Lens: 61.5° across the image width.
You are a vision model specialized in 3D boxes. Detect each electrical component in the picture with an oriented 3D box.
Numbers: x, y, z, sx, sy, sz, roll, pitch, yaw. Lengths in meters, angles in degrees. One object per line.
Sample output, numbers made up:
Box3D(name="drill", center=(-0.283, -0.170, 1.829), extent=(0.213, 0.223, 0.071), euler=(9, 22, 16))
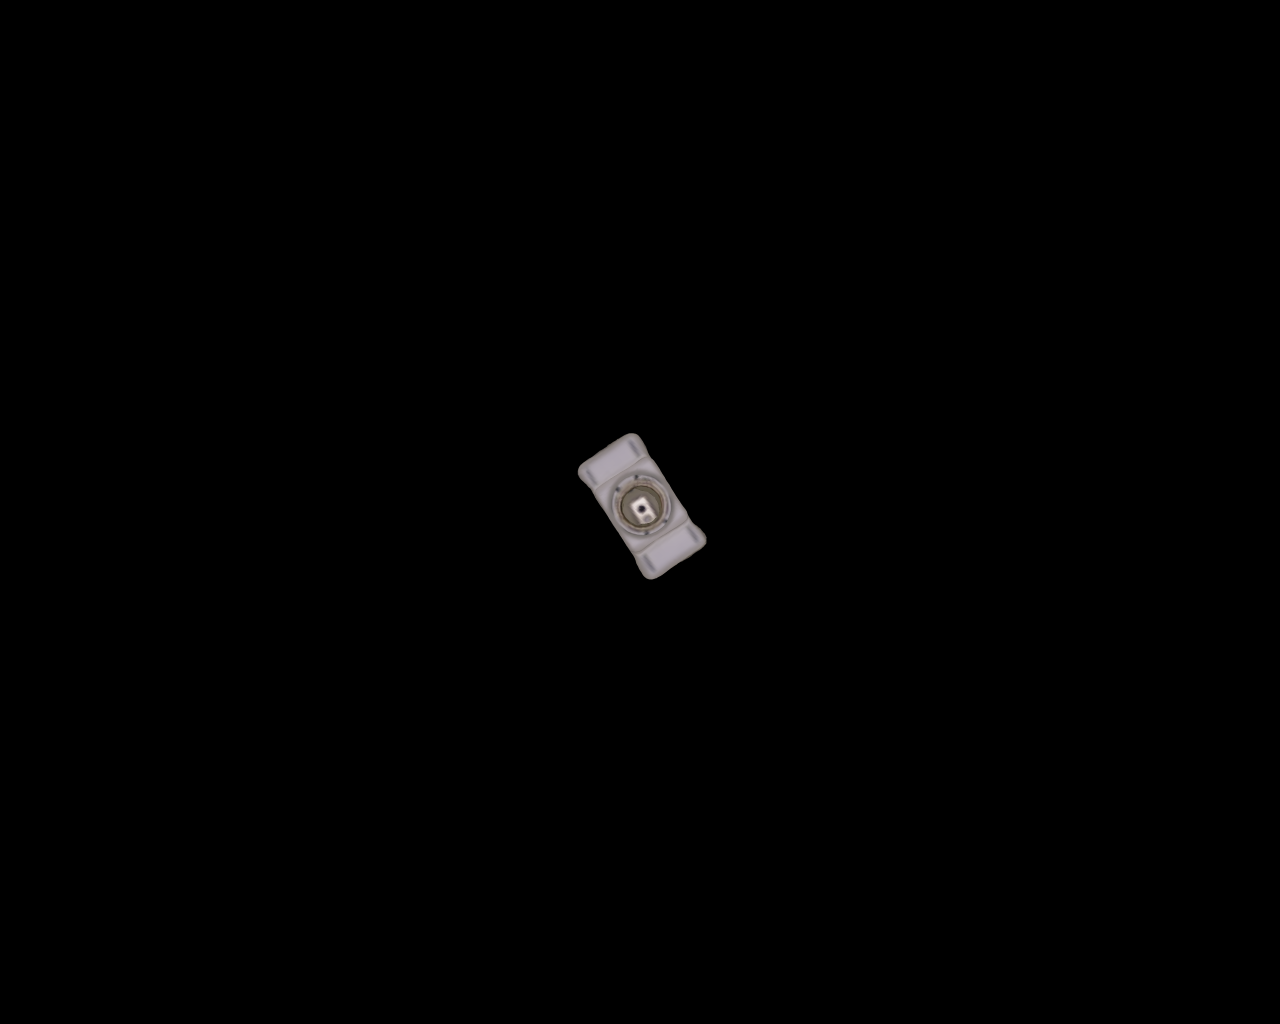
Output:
Box3D(name="electrical component", center=(0.001, -0.003, 0.650), extent=(0.042, 0.081, 0.063), euler=(-32, -4, -2))
